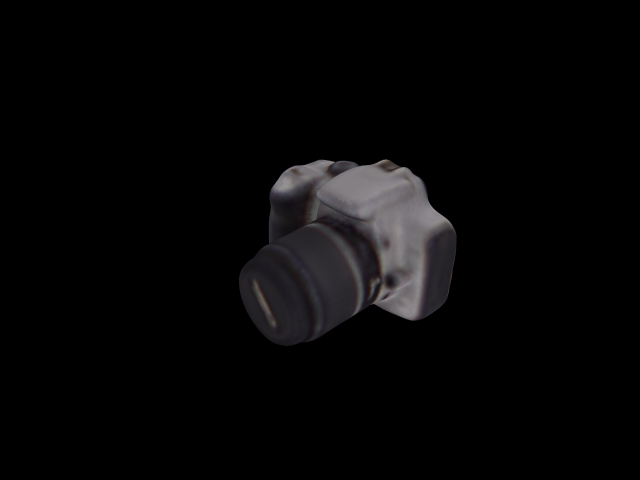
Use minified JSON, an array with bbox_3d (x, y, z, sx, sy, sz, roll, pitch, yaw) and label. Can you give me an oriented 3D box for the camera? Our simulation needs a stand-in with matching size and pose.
[{"bbox_3d":[0.004,0.001,0.400,0.137,0.101,0.142,-27,41,-35],"label":"camera"}]
